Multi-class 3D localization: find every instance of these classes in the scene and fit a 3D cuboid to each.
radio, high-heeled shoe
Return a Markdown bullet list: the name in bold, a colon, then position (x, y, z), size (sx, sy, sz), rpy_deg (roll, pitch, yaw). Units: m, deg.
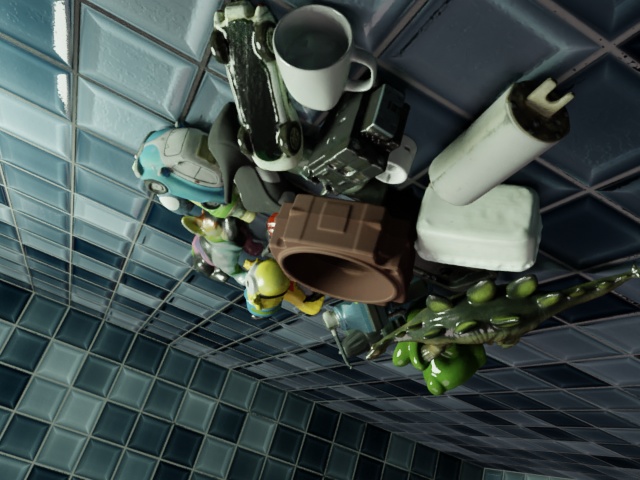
- **radio**: position (0.164, 0.004, 0.874), size (0.229, 0.073, 0.131), rpy_deg (23, 155, -9)
- **high-heeled shoe**: position (-0.085, -0.117, 0.843), size (0.086, 0.145, 0.248), rpy_deg (3, 179, 28)

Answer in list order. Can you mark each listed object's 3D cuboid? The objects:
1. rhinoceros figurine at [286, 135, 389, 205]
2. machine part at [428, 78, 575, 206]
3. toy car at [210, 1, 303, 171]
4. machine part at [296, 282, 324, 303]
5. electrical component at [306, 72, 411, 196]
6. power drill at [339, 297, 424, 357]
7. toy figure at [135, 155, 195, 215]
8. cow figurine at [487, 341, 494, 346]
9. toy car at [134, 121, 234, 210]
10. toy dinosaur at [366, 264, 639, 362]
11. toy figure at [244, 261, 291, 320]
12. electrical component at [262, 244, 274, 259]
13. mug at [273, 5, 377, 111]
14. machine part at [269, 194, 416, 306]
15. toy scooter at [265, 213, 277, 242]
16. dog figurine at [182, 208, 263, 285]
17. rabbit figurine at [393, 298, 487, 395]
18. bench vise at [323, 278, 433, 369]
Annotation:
- **rhinoceros figurine**: position (0.007, -0.100, 0.757), size (0.190, 0.073, 0.112), rpy_deg (23, 163, -1)
- **machine part**: position (0.199, -0.104, 0.622), size (0.079, 0.079, 0.243), rpy_deg (23, 154, -9)
- **toy car**: position (-0.070, -0.175, 0.634), size (0.074, 0.056, 0.201), rpy_deg (3, 125, 24)
- **machine part**: position (-0.034, 0.068, 1.134), size (0.084, 0.039, 0.138), rpy_deg (-10, 111, 38)
- **electrical component**: position (0.046, -0.127, 0.636), size (0.058, 0.115, 0.134), rpy_deg (25, 155, -23)
- **power drill**: position (0.112, 0.181, 1.166), size (0.086, 0.232, 0.207), rpy_deg (65, 162, 3)
- **toy figure**: position (-0.283, -0.105, 0.985), size (0.064, 0.058, 0.154), rpy_deg (-26, 144, 3)
- **cow figurine**: position (0.312, 0.181, 1.129), size (0.127, 0.085, 0.194), rpy_deg (23, 153, 6)
- **toy car**: position (-0.196, -0.118, 0.832), size (0.161, 0.109, 0.103), rpy_deg (24, 150, -22)
- **toy dinosaur**: position (0.292, 0.120, 0.883), size (0.472, 0.105, 0.198), rpy_deg (-21, 160, 12)
- **toy figure**: position (-0.106, 0.101, 1.078), size (0.089, 0.082, 0.180), rpy_deg (-19, 152, -16)
- **electrical component**: position (-0.048, 0.021, 1.057), size (0.119, 0.075, 0.048), rpy_deg (28, 154, -10)
- **mug**: position (0.008, -0.189, 0.589), size (0.110, 0.081, 0.107), rpy_deg (10, 166, 4)
- **machine part**: position (0.037, 0.022, 0.806), size (0.201, 0.087, 0.201), rpy_deg (10, 157, 17)
- **toy scooter**: position (-0.002, -0.003, 0.976), size (0.183, 0.075, 0.135), rpy_deg (30, 154, -31)
- **dog figurine**: position (-0.216, -0.011, 1.078), size (0.192, 0.108, 0.219), rpy_deg (7, 149, 30)
- **rabbit figurine**: position (0.215, 0.204, 1.058), size (0.121, 0.159, 0.170), rpy_deg (-20, 98, 59)
- **bench vise**: position (0.094, 0.117, 1.047), size (0.128, 0.224, 0.241), rpy_deg (59, 168, -9)
